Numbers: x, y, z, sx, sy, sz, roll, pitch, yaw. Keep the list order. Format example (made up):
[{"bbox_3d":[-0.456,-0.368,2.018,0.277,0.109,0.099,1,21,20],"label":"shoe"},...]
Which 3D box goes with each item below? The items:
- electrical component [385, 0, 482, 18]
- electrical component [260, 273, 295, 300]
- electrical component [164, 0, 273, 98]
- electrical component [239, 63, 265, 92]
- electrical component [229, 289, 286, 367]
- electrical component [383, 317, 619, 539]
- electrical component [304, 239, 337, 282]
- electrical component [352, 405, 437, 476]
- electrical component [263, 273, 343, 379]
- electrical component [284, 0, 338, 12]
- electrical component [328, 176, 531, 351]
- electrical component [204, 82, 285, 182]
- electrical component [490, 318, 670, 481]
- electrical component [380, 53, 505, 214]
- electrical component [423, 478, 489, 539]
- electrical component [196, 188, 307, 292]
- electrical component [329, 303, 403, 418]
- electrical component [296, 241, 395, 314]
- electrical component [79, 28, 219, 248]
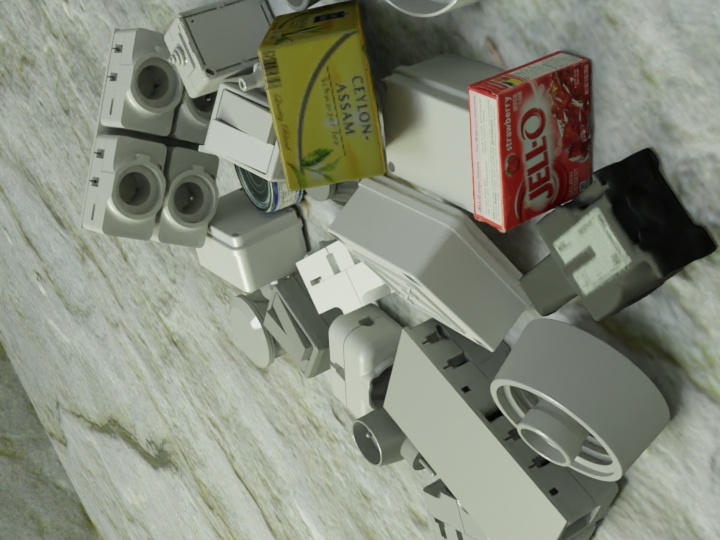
[{"bbox_3d":[0.046,-0.208,0.666,0.099,0.064,0.099,27,134,32],"label":"electrical component"},{"bbox_3d":[-0.086,0.015,1.090,0.061,0.035,0.035,12,122,61],"label":"electrical component"},{"bbox_3d":[-0.123,-0.190,0.922,0.061,0.096,0.061,66,154,0],"label":"electrical component"},{"bbox_3d":[-0.071,-0.162,0.891,0.035,0.061,0.035,42,144,39],"label":"electrical component"},{"bbox_3d":[-0.099,0.058,1.130,0.080,0.051,0.080,41,144,39],"label":"electrical component"},{"bbox_3d":[0.103,0.129,0.813,0.186,0.060,0.105,49,149,29],"label":"electrical component"},{"bbox_3d":[-0.018,0.006,0.952,0.062,0.043,0.043,49,149,27],"label":"electrical component"},{"bbox_3d":[0.047,0.142,0.907,0.079,0.077,0.044,45,146,34],"label":"electrical component"},{"bbox_3d":[-0.051,0.046,1.022,0.096,0.061,0.061,55,151,21],"label":"electrical component"},{"bbox_3d":[-0.027,-0.215,0.775,0.045,0.055,0.045,41,144,40],"label":"electrical component"},{"bbox_3d":[0.050,-0.006,0.753,0.109,0.056,0.109,42,173,-40],"label":"electrical component"},{"bbox_3d":[-0.088,-0.120,0.912,0.096,0.061,0.061,28,111,29],"label":"electrical component"},{"bbox_3d":[0.133,0.089,0.683,0.108,0.060,0.108,36,162,14],"label":"electrical component"},{"bbox_3d":[0.068,-0.089,0.703,0.113,0.057,0.078,32,138,48],"label":"electrical component"},{"bbox_3d":[0.099,0.199,0.888,0.089,0.050,0.055,12,122,58],"label":"electrical component"},{"bbox_3d":[-0.110,-0.032,1.048,0.113,0.078,0.057,26,136,52],"label":"electrical component"},{"bbox_3d":[0.012,0.086,0.949,0.059,0.054,0.095,39,143,42],"label":"electrical component"},{"bbox_3d":[0.000,0.000,0.883,0.089,0.050,0.055,-26,88,45],"label":"electrical component"},{"bbox_3d":[-0.184,-0.120,0.998,0.060,0.105,0.186,14,95,53],"label":"electrical component"}]
